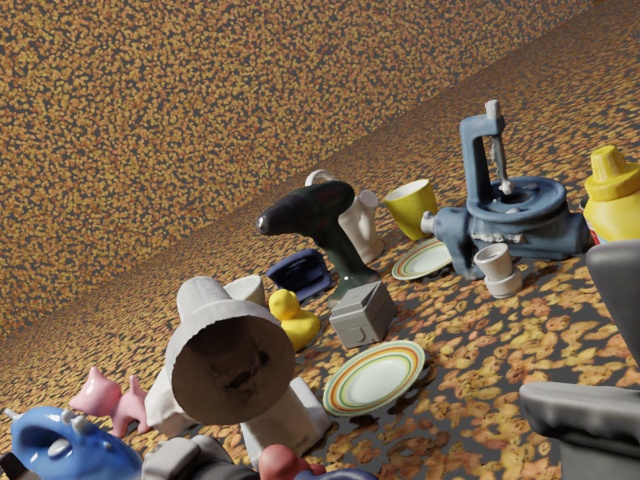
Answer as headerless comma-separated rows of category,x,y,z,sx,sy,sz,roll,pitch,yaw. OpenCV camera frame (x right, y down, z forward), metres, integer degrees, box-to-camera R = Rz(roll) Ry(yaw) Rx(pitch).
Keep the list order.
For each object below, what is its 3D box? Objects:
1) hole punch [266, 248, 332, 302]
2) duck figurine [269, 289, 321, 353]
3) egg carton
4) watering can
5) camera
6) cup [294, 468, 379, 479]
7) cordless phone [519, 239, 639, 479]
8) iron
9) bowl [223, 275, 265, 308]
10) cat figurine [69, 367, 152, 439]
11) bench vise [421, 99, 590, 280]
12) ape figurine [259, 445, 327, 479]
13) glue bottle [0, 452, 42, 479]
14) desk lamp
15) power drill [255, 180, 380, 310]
hole punch,-0.041,0.061,1.081,0.108,0.091,0.101,-28,14,5
duck figurine,-0.050,0.121,0.897,0.077,0.086,0.104,-24,15,19
egg carton,-0.195,0.223,0.856,0.107,0.069,0.150,-27,14,8
watering can,0.043,-0.047,1.082,0.172,0.194,0.101,-22,16,26
camera,-0.121,0.252,0.543,0.136,0.101,0.143,-14,20,45
cup,0.018,0.219,0.398,0.092,0.095,0.117,-32,14,-13
cordless phone,0.192,0.078,0.370,0.094,0.185,0.147,-40,18,-36
iron,-0.345,0.282,0.791,0.257,0.141,0.119,-18,18,37
bowl,-0.166,0.140,1.078,0.167,0.075,0.167,-27,14,8
cat figurine,-0.326,0.252,0.909,0.127,0.118,0.067,-23,15,22
bench vise,0.208,-0.056,0.735,0.207,0.220,0.122,-22,16,27
ape figurine,-0.022,0.217,0.491,0.076,0.092,0.078,-15,20,44
glue bottle,-0.267,0.282,0.574,0.078,0.173,0.037,-36,16,-25
desk lamp,-0.083,0.143,0.619,0.118,0.214,0.203,-32,14,-10
power drill,0.009,0.003,0.941,0.075,0.208,0.230,-18,18,37
